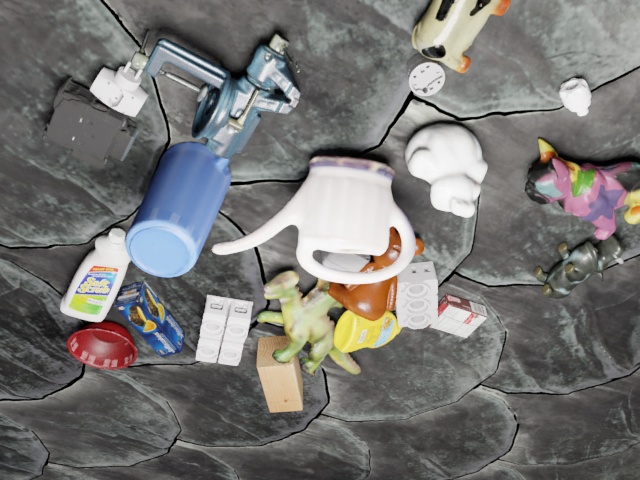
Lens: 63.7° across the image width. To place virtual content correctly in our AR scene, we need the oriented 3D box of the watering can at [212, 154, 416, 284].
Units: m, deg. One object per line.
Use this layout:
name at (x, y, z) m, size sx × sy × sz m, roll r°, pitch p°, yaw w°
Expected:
watering can at (0.003, -0.045, 0.889) m, size 0.347 × 0.227 × 0.103 m, roll 9°, pitch 168°, yaw -9°

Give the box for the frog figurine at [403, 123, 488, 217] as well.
frog figurine at (0.214, -0.118, 0.864) m, size 0.137 × 0.163 × 0.120 m, roll 16°, pitch 128°, yaw -14°

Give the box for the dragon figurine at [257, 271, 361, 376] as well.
dragon figurine at (0.017, 0.182, 1.175) m, size 0.406 × 0.125 × 0.239 m, roll 28°, pitch 117°, yaw -34°
